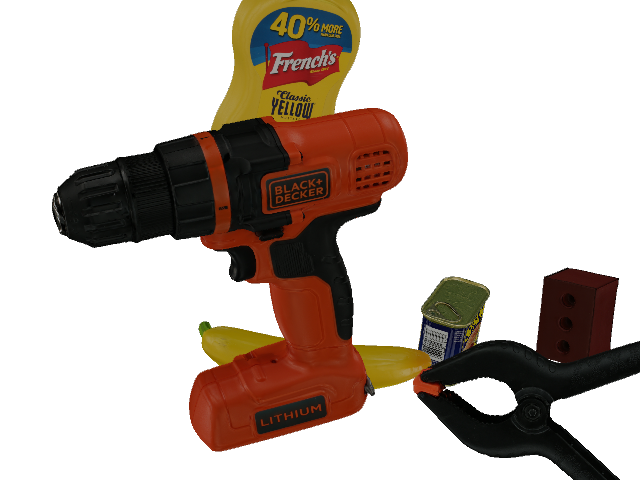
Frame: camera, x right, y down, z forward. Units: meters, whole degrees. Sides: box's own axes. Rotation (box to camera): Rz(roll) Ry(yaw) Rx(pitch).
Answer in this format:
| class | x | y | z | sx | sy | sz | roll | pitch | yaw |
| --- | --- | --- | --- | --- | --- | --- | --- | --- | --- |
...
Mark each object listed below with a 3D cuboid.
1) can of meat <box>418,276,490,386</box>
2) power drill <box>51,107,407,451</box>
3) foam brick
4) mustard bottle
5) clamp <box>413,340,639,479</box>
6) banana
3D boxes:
| class | x | y | z | sx | sy | sz | roll | pitch | yaw |
| --- | --- | --- | --- | --- | --- | --- | --- | --- | --- |
| can of meat | 0.145 | 0.102 | 1.188 | 0.057 | 0.084 | 0.102 | 17 | 30 | 19 |
| power drill | -0.041 | 0.025 | 0.578 | 0.184 | 0.188 | 0.057 | -12 | 36 | -15 |
| foam brick | 0.232 | 0.070 | 0.967 | 0.053 | 0.078 | 0.051 | 13 | 18 | 36 |
| mustard bottle | -0.021 | -0.139 | 0.800 | 0.096 | 0.192 | 0.058 | 5 | 23 | -22 |
| clamp | 0.147 | 0.121 | 0.708 | 0.172 | 0.120 | 0.039 | 2 | -2 | 19 |
| banana | -0.014 | 0.091 | 0.846 | 0.198 | 0.037 | 0.069 | 9 | 29 | 12 |
